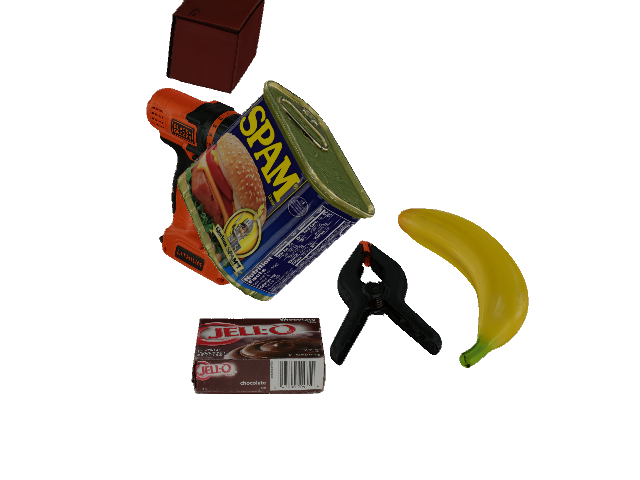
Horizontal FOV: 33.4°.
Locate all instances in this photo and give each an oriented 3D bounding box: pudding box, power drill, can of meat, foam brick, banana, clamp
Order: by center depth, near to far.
[{"bbox_3d":[-0.029,-0.028,0.622,0.084,0.102,0.057,-42,-40,19],"label":"can of meat"},{"bbox_3d":[-0.079,-0.155,0.808,0.053,0.051,0.078,14,34,5],"label":"foam brick"},{"bbox_3d":[0.115,0.022,0.822,0.069,0.037,0.198,-7,32,-7],"label":"banana"},{"bbox_3d":[-0.054,0.100,0.937,0.113,0.039,0.090,2,19,-4],"label":"pudding box"},{"bbox_3d":[-0.106,-0.051,1.107,0.185,0.188,0.057,28,37,34],"label":"power drill"},{"bbox_3d":[0.072,0.070,1.192,0.120,0.171,0.039,5,-43,-2],"label":"clamp"}]

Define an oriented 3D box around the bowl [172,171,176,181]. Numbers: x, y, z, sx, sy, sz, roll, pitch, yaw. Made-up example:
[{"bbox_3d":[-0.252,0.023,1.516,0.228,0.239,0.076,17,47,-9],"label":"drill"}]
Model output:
[{"bbox_3d":[-0.101,-0.055,1.323,0.162,0.055,0.162,0,31,0],"label":"bowl"}]
